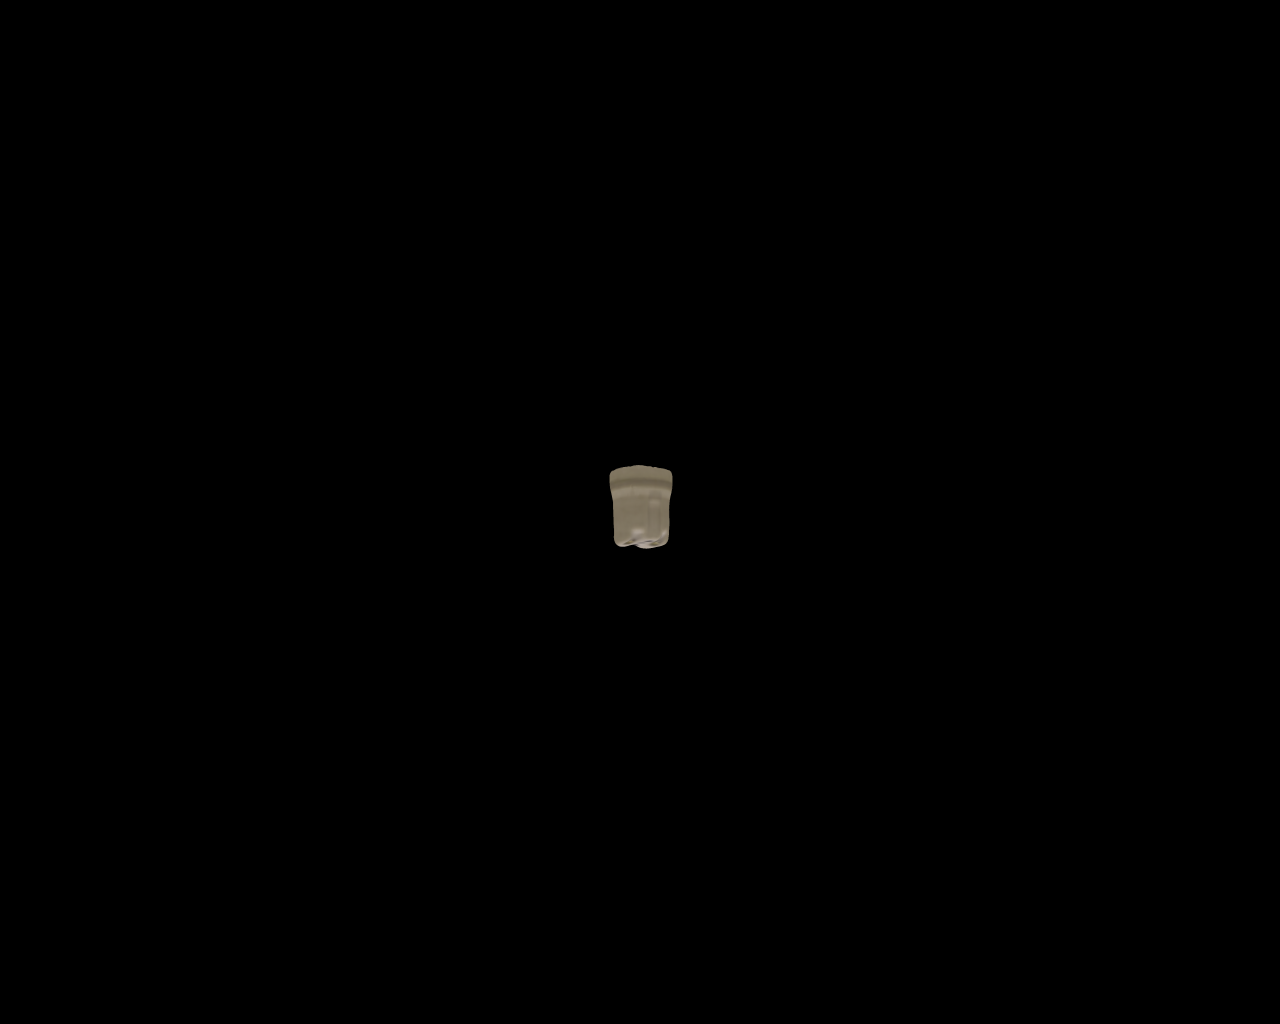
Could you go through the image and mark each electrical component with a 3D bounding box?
[{"bbox_3d":[0.001,-0.003,0.650,0.040,0.046,0.040,0,-9,0],"label":"electrical component"}]
